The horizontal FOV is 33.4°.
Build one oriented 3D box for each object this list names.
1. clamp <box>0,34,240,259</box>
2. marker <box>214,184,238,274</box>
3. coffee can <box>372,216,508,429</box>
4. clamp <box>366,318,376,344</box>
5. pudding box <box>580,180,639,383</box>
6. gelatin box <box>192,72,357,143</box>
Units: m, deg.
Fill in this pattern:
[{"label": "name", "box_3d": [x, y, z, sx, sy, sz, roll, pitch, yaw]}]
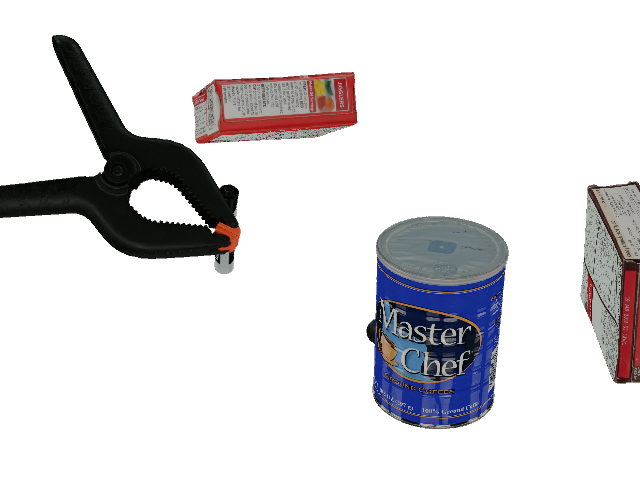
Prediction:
[{"label": "clamp", "box_3d": [-0.151, -0.056, 0.798, 0.210, 0.164, 0.036, 21, -19, -1]}, {"label": "marker", "box_3d": [-0.089, -0.010, 1.008, 0.020, 0.020, 0.121, 0, -37, -8]}, {"label": "coffee can", "box_3d": [0.094, 0.065, 0.862, 0.103, 0.140, 0.103, 0, 28, 0]}, {"label": "clamp", "box_3d": [0.123, 0.123, 1.070, 0.120, 0.039, 0.171, -9, 29, -9]}, {"label": "pudding box", "box_3d": [0.198, 0.025, 0.690, 0.039, 0.090, 0.113, -3, 27, 1]}, {"label": "gelatin box", "box_3d": [-0.027, -0.071, 0.574, 0.073, 0.030, 0.089, -5, 3, -13]}]
